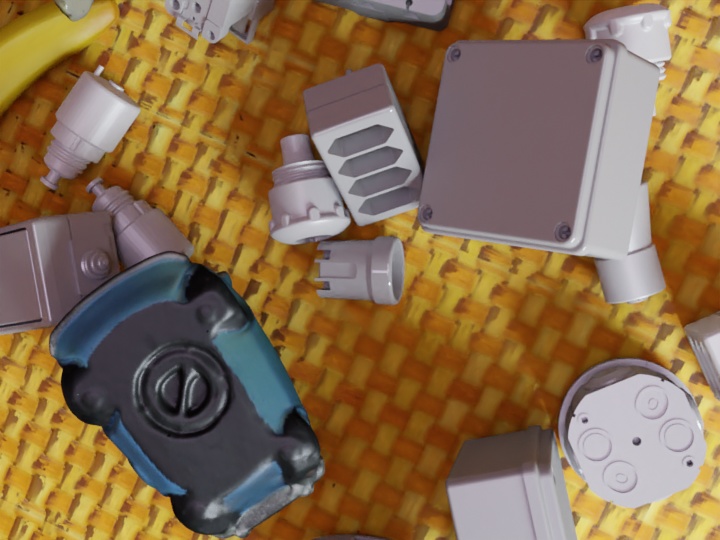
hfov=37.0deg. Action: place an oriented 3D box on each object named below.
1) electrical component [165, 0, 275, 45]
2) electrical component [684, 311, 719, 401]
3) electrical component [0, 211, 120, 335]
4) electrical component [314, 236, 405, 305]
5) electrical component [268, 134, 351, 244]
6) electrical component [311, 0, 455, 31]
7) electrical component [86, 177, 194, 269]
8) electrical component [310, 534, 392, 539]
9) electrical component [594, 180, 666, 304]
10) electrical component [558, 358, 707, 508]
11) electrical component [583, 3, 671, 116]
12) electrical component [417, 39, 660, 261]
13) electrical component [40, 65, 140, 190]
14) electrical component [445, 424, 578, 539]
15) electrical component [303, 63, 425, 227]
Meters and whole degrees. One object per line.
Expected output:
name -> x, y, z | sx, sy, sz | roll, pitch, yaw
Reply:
electrical component -> -0.076, -0.166, 0.616 | 0.042, 0.063, 0.081 | 35, 137, 6
electrical component -> 0.226, 0.039, 0.586 | 0.077, 0.066, 0.047 | -24, 88, 8
electrical component -> -0.183, 0.002, 0.625 | 0.096, 0.061, 0.061 | -9, 91, 42
electrical component -> 0.000, 0.000, 0.631 | 0.046, 0.040, 0.040 | 1, 92, 14
electrical component -> -0.033, -0.048, 0.632 | 0.048, 0.048, 0.062 | -12, 83, 8
electrical component -> 0.011, -0.173, 0.614 | 0.089, 0.056, 0.050 | 16, 94, 7
electrical component -> -0.135, -0.023, 0.648 | 0.040, 0.040, 0.078 | -43, 86, 7
electrical component -> 0.007, 0.200, 0.605 | 0.108, 0.108, 0.060 | 12, 100, 8
electrical component -> 0.148, -0.014, 0.608 | 0.044, 0.044, 0.065 | -16, 95, 8
electrical component -> 0.153, 0.092, 0.606 | 0.080, 0.051, 0.080 | 0, 92, 8
electrical component -> 0.153, -0.116, 0.602 | 0.048, 0.048, 0.062 | -9, 97, 8
electrical component -> 0.095, -0.066, 0.581 | 0.109, 0.056, 0.108 | 11, 91, 43
electrical component -> -0.167, -0.083, 0.651 | 0.040, 0.040, 0.078 | 37, 97, 5
electrical component -> 0.088, 0.150, 0.588 | 0.056, 0.109, 0.108 | -12, 90, 11
electrical component -> 0.002, -0.083, 0.615 | 0.047, 0.083, 0.075 | -19, 51, 8
